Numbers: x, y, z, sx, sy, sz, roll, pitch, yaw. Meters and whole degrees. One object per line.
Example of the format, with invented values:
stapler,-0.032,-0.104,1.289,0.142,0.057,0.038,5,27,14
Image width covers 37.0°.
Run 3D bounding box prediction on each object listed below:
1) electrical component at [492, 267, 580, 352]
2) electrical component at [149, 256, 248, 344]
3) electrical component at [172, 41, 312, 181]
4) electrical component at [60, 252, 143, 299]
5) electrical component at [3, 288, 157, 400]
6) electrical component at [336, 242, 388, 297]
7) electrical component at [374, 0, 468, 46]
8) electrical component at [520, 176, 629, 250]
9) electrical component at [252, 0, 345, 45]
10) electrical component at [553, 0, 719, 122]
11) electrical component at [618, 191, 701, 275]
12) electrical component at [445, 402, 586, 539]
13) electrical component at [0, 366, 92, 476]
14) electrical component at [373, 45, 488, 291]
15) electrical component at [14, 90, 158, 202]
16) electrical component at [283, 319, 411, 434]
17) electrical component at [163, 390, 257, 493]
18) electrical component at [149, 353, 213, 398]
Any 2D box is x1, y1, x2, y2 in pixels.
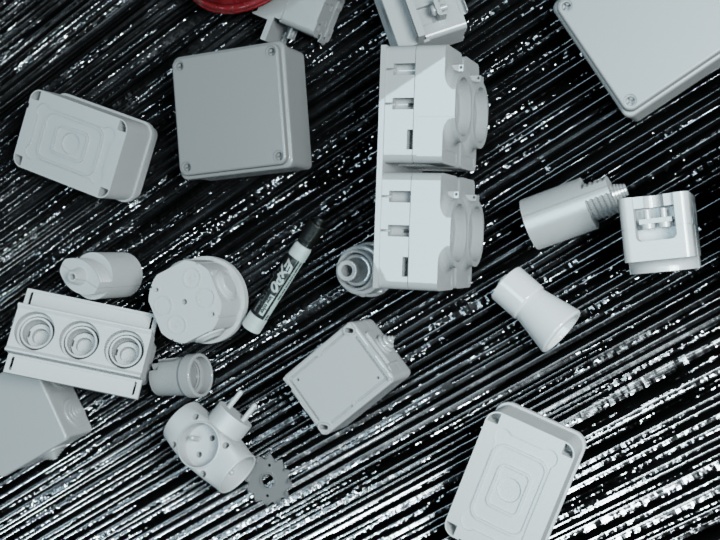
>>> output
electrical component,0.139,0.029,0.869,0.065,0.044,0.044,43,105,20
electrical component,-0.146,0.028,0.970,0.080,0.051,0.080,0,91,21
electrical component,-0.104,-0.137,0.949,0.109,0.056,0.108,-4,89,21
electrical component,-0.241,0.005,0.989,0.043,0.081,0.043,0,91,21
electrical component,-0.251,0.070,0.983,0.121,0.063,0.078,12,74,-1
electrical component,0.000,0.000,0.909,0.048,0.062,0.048,0,91,21
electrical component,0.041,-0.240,0.887,0.063,0.078,0.121,-19,84,-2
electrical component,0.173,-0.050,0.853,0.081,0.043,0.043,-20,84,20
electrical component,-0.051,-0.230,0.935,0.064,0.042,0.081,26,100,18
electrical component,0.224,-0.188,0.825,0.109,0.056,0.108,-34,79,18
electrical component,0.227,-0.027,0.809,0.050,0.089,0.055,-6,89,21
electrical component,0.126,0.172,0.867,0.078,0.057,0.113,23,99,19
electrical component,-0.318,0.138,1.038,0.100,0.048,0.099,-30,81,19
electrical component,0.059,-0.078,0.862,0.060,0.105,0.186,3,92,20
electrical component,-0.255,-0.116,1.006,0.113,0.057,0.078,21,98,18
electrical component,-0.004,0.085,0.913,0.096,0.061,0.061,-40,78,16
electrical component,-0.125,0.145,0.967,0.077,0.044,0.079,39,91,23
electrical component,-0.164,0.097,0.985,0.046,0.040,0.040,-6,89,26
